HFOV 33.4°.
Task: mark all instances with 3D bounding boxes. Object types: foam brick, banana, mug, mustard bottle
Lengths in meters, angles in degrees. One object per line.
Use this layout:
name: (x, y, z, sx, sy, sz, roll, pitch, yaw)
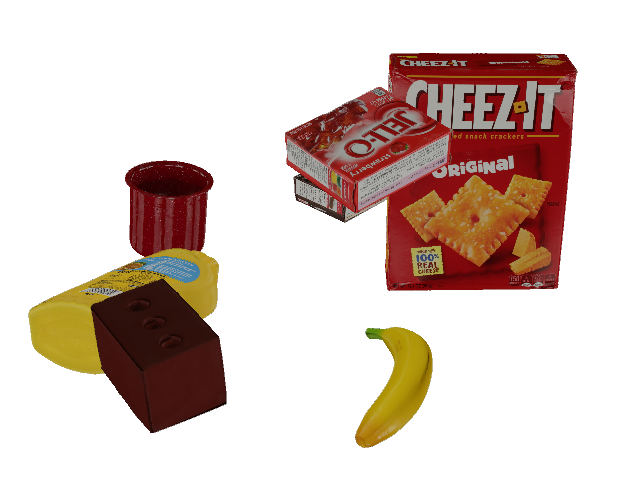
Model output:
foam brick: (-0.100, 0.070, 0.655, 0.052, 0.051, 0.078, -20, 37, -28)
banana: (0.074, 0.133, 1.023, 0.070, 0.037, 0.197, -23, 19, 15)
mug: (-0.168, -0.036, 1.156, 0.093, 0.081, 0.117, -6, 30, -23)
mustard bottle: (-0.139, 0.047, 0.867, 0.096, 0.058, 0.191, 4, 17, 26)

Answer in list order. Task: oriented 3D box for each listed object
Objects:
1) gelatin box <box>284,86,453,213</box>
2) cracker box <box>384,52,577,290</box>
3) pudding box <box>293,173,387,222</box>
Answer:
gelatin box: (0.032, -0.063, 0.712, 0.089, 0.030, 0.073, -29, 47, -27)
cracker box: (0.143, -0.060, 0.984, 0.164, 0.214, 0.072, 0, 22, 1)
pudding box: (0.036, -0.072, 1.363, 0.090, 0.039, 0.113, 25, 42, 37)
